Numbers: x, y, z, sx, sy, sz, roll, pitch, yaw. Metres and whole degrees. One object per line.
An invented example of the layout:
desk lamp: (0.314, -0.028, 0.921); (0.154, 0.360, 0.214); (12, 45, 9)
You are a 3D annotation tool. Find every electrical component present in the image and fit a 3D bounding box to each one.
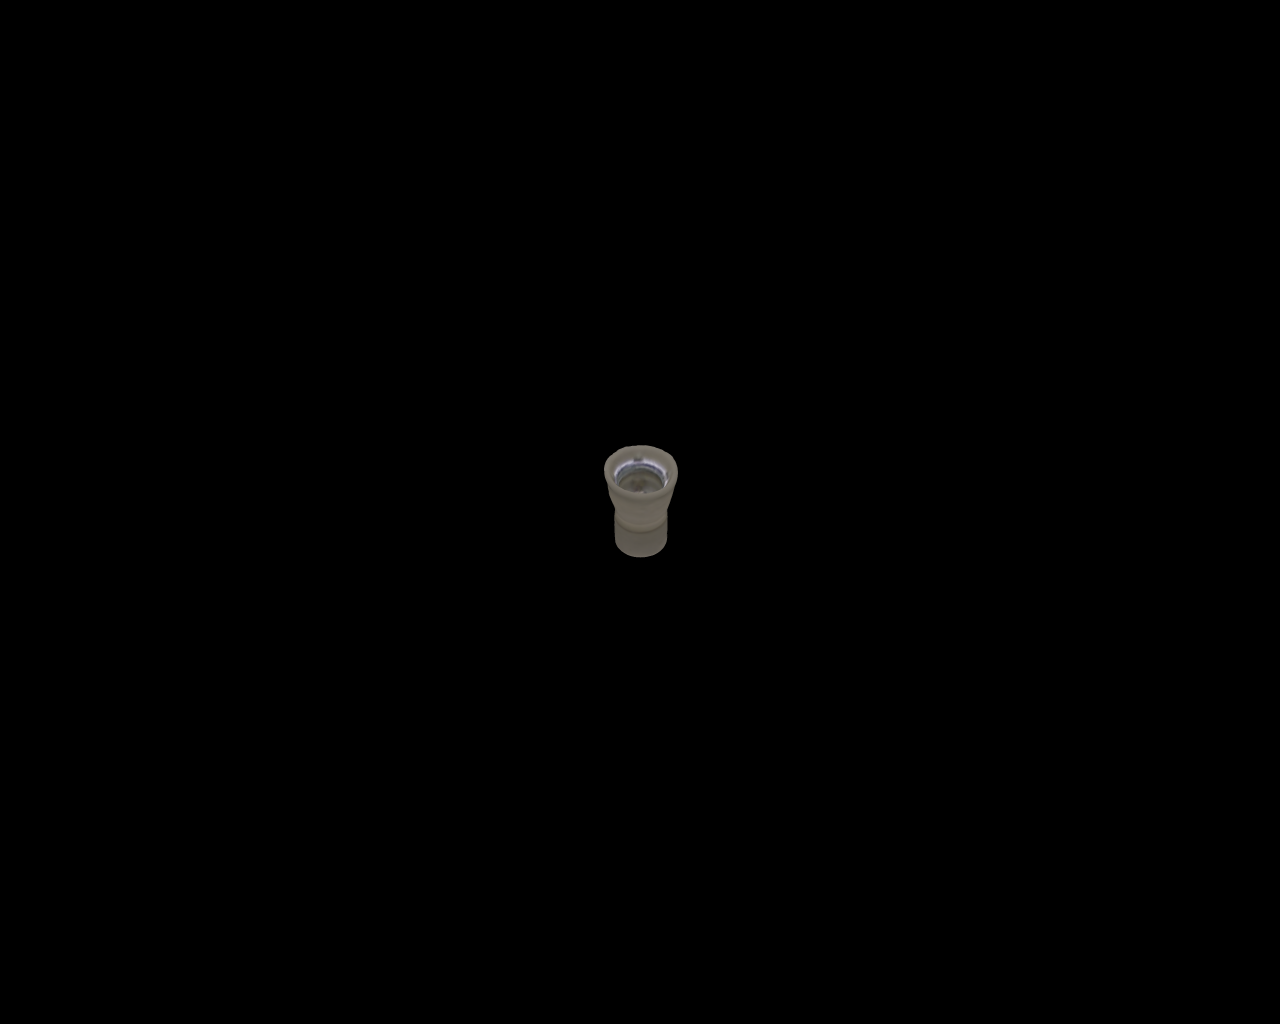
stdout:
electrical component: (0.001, -0.003, 0.650); (0.044, 0.065, 0.044); (0, 45, 0)
